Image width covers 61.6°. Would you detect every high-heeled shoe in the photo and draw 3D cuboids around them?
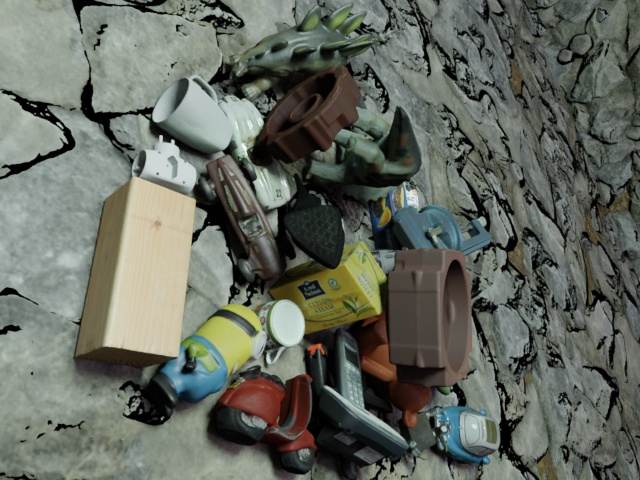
[{"bbox_3d":[-0.002,-0.003,0.852,0.249,0.086,0.145,-108,179,-48],"label":"high-heeled shoe"}]

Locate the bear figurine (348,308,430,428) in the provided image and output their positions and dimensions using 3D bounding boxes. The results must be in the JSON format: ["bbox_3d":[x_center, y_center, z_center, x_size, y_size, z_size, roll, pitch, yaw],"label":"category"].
[{"bbox_3d":[0.137,0.212,0.922,0.196,0.132,0.120,48,40,0],"label":"bear figurine"}]

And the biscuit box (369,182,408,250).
[{"bbox_3d":[0.148,-0.024,1.100,0.059,0.063,0.202,9,66,-43],"label":"biscuit box"}]

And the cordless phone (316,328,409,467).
[{"bbox_3d":[0.061,0.237,0.831,0.146,0.089,0.184,40,32,-30],"label":"cordless phone"}]

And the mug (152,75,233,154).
[{"bbox_3d":[-0.184,-0.187,0.815,0.107,0.081,0.109,41,45,-41],"label":"mug"}]

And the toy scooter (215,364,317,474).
[{"bbox_3d":[-0.062,0.233,0.755,0.183,0.075,0.135,42,47,-30],"label":"toy scooter"}]

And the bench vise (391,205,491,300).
[{"bbox_3d":[0.251,0.018,1.030,0.240,0.128,0.224,-21,62,-33],"label":"bench vise"}]

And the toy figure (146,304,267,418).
[{"bbox_3d":[-0.144,0.149,0.701,0.180,0.082,0.089,-29,97,-46],"label":"toy figure"}]

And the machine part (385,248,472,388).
[{"bbox_3d":[0.171,0.115,0.828,0.201,0.087,0.201,7,81,-63],"label":"machine part"}]

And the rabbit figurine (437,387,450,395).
[{"bbox_3d":[0.237,0.225,1.049,0.170,0.121,0.159,54,44,-37],"label":"rabbit figurine"}]

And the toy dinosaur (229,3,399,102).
[{"bbox_3d":[-0.003,-0.342,0.978,0.471,0.199,0.105,-39,107,-52],"label":"toy dinosaur"}]

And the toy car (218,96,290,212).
[{"bbox_3d":[-0.112,-0.144,0.882,0.073,0.056,0.201,-21,89,-49],"label":"toy car"}]

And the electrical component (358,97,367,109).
[{"bbox_3d":[0.056,-0.267,1.104,0.119,0.075,0.047,-16,84,-51],"label":"electrical component"}]

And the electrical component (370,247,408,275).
[{"bbox_3d":[0.085,0.057,0.942,0.134,0.115,0.058,-5,73,-7],"label":"electrical component"}]

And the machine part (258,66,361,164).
[{"bbox_3d":[-0.016,-0.197,0.850,0.056,0.179,0.179,47,44,-32],"label":"machine part"}]

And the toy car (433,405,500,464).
[{"bbox_3d":[0.294,0.373,1.049,0.161,0.103,0.109,31,52,-37],"label":"toy car"}]

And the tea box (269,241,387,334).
[{"bbox_3d":[0.016,0.078,0.833,0.098,0.170,0.068,54,43,-13],"label":"tea box"}]

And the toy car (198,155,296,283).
[{"bbox_3d":[-0.110,-0.033,0.813,0.089,0.053,0.202,-25,95,-11],"label":"toy car"}]

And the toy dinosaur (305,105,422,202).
[{"bbox_3d":[0.102,-0.143,0.933,0.192,0.405,0.131,14,89,-21],"label":"toy dinosaur"}]

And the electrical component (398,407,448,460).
[{"bbox_3d":[0.187,0.353,0.975,0.102,0.045,0.078,-3,75,-32],"label":"electrical component"}]
